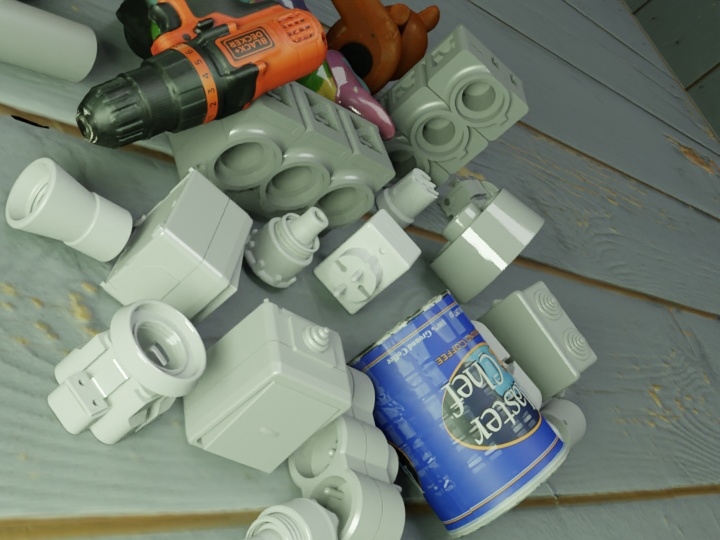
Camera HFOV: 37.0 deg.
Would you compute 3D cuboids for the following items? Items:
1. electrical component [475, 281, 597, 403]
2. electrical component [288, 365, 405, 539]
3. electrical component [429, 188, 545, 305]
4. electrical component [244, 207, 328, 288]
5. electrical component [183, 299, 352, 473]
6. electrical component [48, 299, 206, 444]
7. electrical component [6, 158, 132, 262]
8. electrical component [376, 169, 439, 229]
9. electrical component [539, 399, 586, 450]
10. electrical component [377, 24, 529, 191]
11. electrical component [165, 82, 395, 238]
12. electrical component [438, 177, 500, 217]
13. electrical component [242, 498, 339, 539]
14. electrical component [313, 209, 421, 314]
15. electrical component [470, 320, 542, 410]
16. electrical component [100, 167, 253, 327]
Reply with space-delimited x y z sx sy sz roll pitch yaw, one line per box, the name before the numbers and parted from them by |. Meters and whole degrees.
electrical component | 0.141 0.068 0.916 0.048 0.100 0.099 -24 76 -49
electrical component | -0.002 0.121 0.676 0.074 0.052 0.138 28 33 -38
electrical component | 0.109 -0.028 0.983 0.060 0.108 0.108 44 27 0
electrical component | -0.050 -0.020 0.771 0.048 0.062 0.048 37 30 -25
electrical component | -0.050 0.067 0.621 0.062 0.096 0.061 29 34 -37
electrical component | -0.120 0.052 0.576 0.058 0.057 0.078 54 27 6
electrical component | -0.167 -0.032 0.629 0.065 0.044 0.044 32 32 -42
electrical component | 0.044 -0.066 0.994 0.040 0.046 0.040 37 30 -26
electrical component | 0.160 0.140 0.915 0.043 0.043 0.081 56 27 10
electrical component | 0.073 -0.142 1.017 0.089 0.150 0.061 37 28 -25
electrical component | -0.057 -0.086 0.813 0.150 0.089 0.061 21 39 -45
electrical component | 0.119 -0.067 1.112 0.055 0.048 0.066 -15 69 -53
electrical component | -0.042 0.150 0.589 0.062 0.043 0.043 0 56 -56
electrical component | 0.000 0.000 0.820 0.047 0.066 0.076 48 27 -3
electrical component | 0.096 0.095 0.861 0.095 0.054 0.059 50 27 -2
electrical component | -0.108 -0.012 0.671 0.061 0.062 0.096 41 28 -18
